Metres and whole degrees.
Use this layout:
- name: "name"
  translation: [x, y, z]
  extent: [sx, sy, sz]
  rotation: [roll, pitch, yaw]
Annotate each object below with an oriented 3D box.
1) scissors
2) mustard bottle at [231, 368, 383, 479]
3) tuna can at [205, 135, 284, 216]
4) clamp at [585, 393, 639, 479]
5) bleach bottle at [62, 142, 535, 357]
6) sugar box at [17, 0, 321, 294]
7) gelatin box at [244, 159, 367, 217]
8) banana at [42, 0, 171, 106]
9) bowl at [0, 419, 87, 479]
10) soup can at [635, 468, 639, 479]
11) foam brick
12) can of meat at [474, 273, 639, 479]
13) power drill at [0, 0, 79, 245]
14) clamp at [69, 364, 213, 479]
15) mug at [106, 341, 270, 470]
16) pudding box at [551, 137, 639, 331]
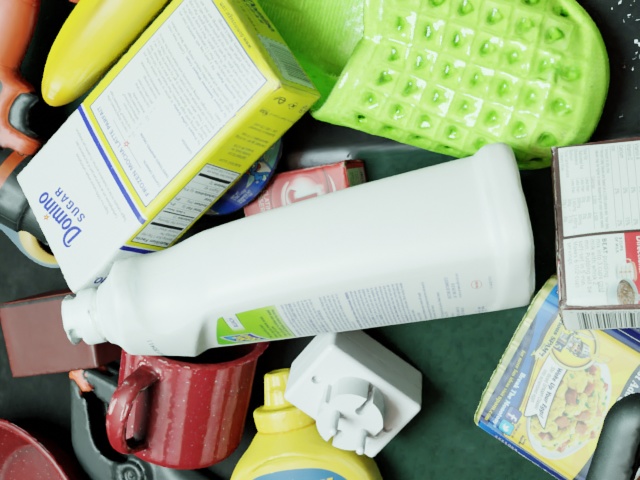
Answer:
- name: "scissors"
  translation: [-0.236, -0.007, 0.764]
  extent: [0.202, 0.016, 0.096]
  rotation: [-23, 87, 28]
- name: "mustard bottle"
  translation: [-0.005, 0.173, 0.650]
  extent: [0.096, 0.058, 0.191]
  rotation: [-12, 91, 15]
- name: "tuna can"
  translation: [-0.063, -0.058, 0.641]
  extent: [0.086, 0.033, 0.086]
  rotation: [-16, 63, 34]
- name: "clamp"
  translation: [0.132, 0.192, 0.483]
  extent: [0.165, 0.036, 0.210]
  rotation: [45, 114, 14]
- name: "bleach bottle"
  translation: [-0.017, 0.017, 0.567]
  extent: [0.251, 0.102, 0.068]
  rotation: [-11, 63, 7]
- name: "sugar box"
  translation: [-0.090, -0.057, 0.602]
  extent: [0.176, 0.048, 0.093]
  rotation: [-43, 62, 23]
- name: "gelatin box"
  translation: [-0.004, 0.001, 0.641]
  extent: [0.073, 0.030, 0.089]
  rotation: [-9, 94, 27]
- name: "banana"
  translation: [-0.095, -0.146, 0.600]
  extent: [0.037, 0.069, 0.198]
  rotation: [45, 100, 1]
- name: "bowl"
  translation: [-0.214, 0.197, 0.761]
  extent: [0.162, 0.055, 0.162]
  rotation: [4, 100, 26]
- name: "soup can"
  translation: [0.187, 0.132, 0.523]
  extent: [0.069, 0.102, 0.068]
  rotation: [4, 100, 26]
- name: "foam brick"
  translation: [-0.167, 0.059, 0.719]
  extent: [0.078, 0.052, 0.051]
  rotation: [-10, 93, 29]
- name: "can of meat"
  translation: [0.140, 0.078, 0.565]
  extent: [0.084, 0.057, 0.102]
  rotation: [32, 110, 21]
- name: "power drill"
  translation: [-0.180, -0.100, 0.679]
  extent: [0.184, 0.057, 0.188]
  rotation: [31, 101, -2]
- name: "clamp"
  translation: [-0.108, 0.154, 0.713]
  extent: [0.120, 0.039, 0.171]
  rotation: [-25, 88, 17]
- name: "mug"
  translation: [-0.088, 0.090, 0.648]
  extent: [0.093, 0.117, 0.081]
  rotation: [21, 117, 20]
- name: "pudding box"
  translation: [0.172, -0.005, 0.520]
  extent: [0.114, 0.039, 0.090]
  rotation: [-4, 69, 15]
